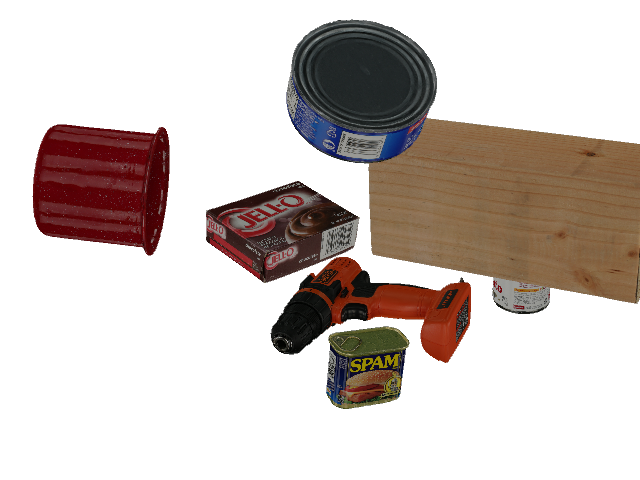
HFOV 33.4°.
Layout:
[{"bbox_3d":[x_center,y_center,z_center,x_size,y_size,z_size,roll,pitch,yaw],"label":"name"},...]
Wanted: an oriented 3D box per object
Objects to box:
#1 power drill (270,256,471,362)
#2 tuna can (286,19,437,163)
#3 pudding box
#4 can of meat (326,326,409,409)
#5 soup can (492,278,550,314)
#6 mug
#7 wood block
[{"bbox_3d":[0.058,0.080,1.151,0.188,0.057,0.184,10,29,22],"label":"power drill"},{"bbox_3d":[0.023,-0.088,0.628,0.086,0.086,0.034,0,-33,-11],"label":"tuna can"},{"bbox_3d":[-0.035,-0.010,0.979,0.113,0.039,0.090,-19,38,-37],"label":"pudding box"},{"bbox_3d":[0.059,0.165,1.377,0.102,0.084,0.057,-5,26,-21],"label":"can of meat"},{"bbox_3d":[0.232,0.024,1.216,0.068,0.102,0.068,-2,30,1],"label":"soup can"},{"bbox_3d":[-0.156,-0.042,0.780,0.081,0.093,0.117,6,14,1],"label":"mug"},{"bbox_3d":[0.148,-0.029,0.804,0.206,0.090,0.090,10,28,27],"label":"wood block"}]
